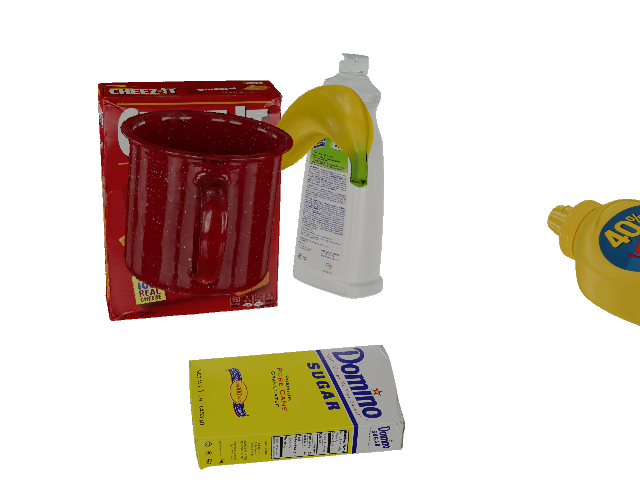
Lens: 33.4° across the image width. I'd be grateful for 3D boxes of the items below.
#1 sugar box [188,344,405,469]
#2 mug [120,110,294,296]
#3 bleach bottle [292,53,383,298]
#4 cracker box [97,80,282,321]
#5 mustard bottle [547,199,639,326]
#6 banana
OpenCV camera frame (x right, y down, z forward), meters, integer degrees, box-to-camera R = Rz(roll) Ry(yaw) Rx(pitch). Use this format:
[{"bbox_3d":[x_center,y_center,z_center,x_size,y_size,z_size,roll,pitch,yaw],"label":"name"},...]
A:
[{"bbox_3d":[-0.022,0.140,0.918,0.176,0.048,0.093,-6,42,-6],"label":"sugar box"},{"bbox_3d":[-0.062,-0.016,0.576,0.093,0.081,0.117,2,21,-14],"label":"mug"},{"bbox_3d":[0.030,-0.072,1.145,0.103,0.251,0.067,18,18,38],"label":"bleach bottle"},{"bbox_3d":[-0.121,-0.037,0.999,0.164,0.214,0.072,-3,21,-14],"label":"cracker box"},{"bbox_3d":[0.216,0.019,0.654,0.096,0.058,0.192,-26,36,-27],"label":"mustard bottle"},{"bbox_3d":[-0.003,-0.082,0.794,0.037,0.069,0.198,22,0,-19],"label":"banana"}]
